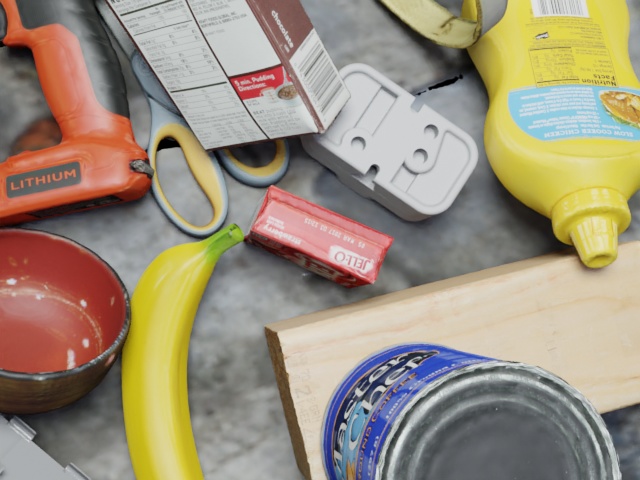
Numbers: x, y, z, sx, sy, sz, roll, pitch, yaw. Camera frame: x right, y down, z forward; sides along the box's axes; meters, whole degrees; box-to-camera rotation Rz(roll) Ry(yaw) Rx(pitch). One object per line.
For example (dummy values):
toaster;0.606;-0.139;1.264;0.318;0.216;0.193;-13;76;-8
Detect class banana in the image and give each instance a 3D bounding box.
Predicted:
banana;-0.083;0.087;0.606;0.037;0.070;0.198;0;93;-52

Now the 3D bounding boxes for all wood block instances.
wood block;0.080;0.068;0.611;0.206;0.091;0.090;-13;89;-8

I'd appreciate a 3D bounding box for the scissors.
scissors;-0.082;-0.103;0.640;0.096;0.016;0.202;-16;88;-9

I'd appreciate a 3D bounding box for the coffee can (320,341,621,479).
coffee can;0.061;0.101;0.490;0.102;0.140;0.103;0;88;-9

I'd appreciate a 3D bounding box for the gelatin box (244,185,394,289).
gelatin box;-0.004;0.001;0.606;0.073;0.089;0.030;24;84;-5

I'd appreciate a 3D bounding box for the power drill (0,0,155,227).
power drill;-0.177;-0.105;0.603;0.184;0.057;0.187;-11;88;3

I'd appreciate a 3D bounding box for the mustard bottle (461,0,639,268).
mustard bottle;0.140;-0.071;0.605;0.096;0.058;0.191;0;58;-7

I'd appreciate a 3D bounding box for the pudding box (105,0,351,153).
pudding box;-0.049;-0.104;0.569;0.113;0.090;0.039;60;45;-30
